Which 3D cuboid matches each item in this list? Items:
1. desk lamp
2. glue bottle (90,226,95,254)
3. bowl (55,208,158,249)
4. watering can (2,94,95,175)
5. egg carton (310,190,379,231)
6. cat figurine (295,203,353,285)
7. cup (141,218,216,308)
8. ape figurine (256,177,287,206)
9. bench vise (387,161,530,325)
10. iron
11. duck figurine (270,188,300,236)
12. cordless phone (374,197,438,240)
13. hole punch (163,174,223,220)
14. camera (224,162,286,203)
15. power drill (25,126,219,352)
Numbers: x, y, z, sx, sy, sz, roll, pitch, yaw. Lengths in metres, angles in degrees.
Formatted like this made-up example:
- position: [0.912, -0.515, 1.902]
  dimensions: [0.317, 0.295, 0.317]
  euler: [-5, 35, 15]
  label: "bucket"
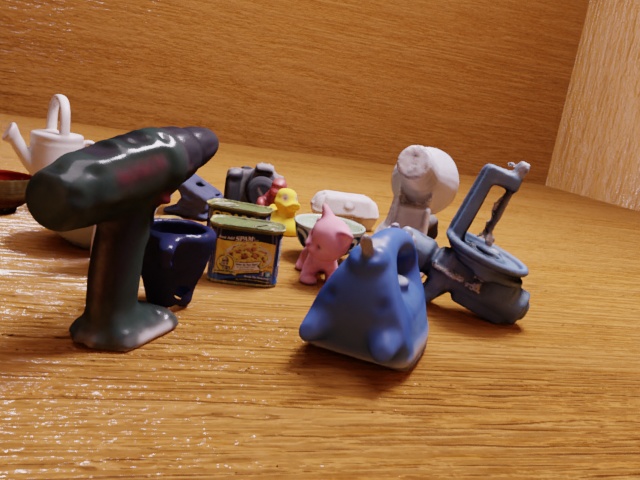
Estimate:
- position: [0.159, -0.055, 0.974]
  dimensions: [0.117, 0.213, 0.204]
  euler: [13, 14, 17]
  label: "desk lamp"
- position: [-0.258, -0.045, 0.742]
  dimensions: [0.037, 0.173, 0.078]
  euler: [12, 14, 15]
  label: "glue bottle"
- position: [-0.327, -0.029, 0.847]
  dimensions: [0.167, 0.075, 0.167]
  euler: [8, 13, -2]
  label: "bowl"
- position: [-0.542, -0.198, 1.164]
  dimensions: [0.100, 0.194, 0.173]
  euler: [15, 15, 27]
  label: "watering can"
- position: [0.054, -0.067, 1.275]
  dimensions: [0.150, 0.069, 0.107]
  euler: [7, 13, -8]
  label: "egg carton"
- position: [0.008, 0.003, 0.838]
  dimensions: [0.067, 0.118, 0.127]
  euler: [6, 13, -12]
  label: "cat figurine"
- position: [-0.168, 0.032, 0.646]
  dimensions: [0.092, 0.095, 0.117]
  euler: [7, 13, -9]
  label: "cup"
- position: [-0.093, -0.087, 1.213]
  dimensions: [0.077, 0.092, 0.076]
  euler: [12, 13, 12]
  label: "ape figurine"
- position: [0.192, -0.006, 0.770]
  dimensions: [0.207, 0.220, 0.121]
  euler: [9, 13, 0]
  label: "bench vise"
- position: [0.075, 0.046, 0.647]
  dimensions: [0.118, 0.141, 0.259]
  euler: [14, 14, 20]
  label: "iron"
- position: [-0.072, -0.060, 1.127]
  dimensions: [0.078, 0.086, 0.104]
  euler: [0, 16, -34]
  label: "duck figurine"
- position: [0.174, -0.066, 1.093]
  dimensions: [0.094, 0.185, 0.147]
  euler: [4, 14, -19]
  label: "cordless phone"
- position: [-0.248, -0.095, 1.145]
  dimensions: [0.101, 0.091, 0.109]
  euler: [10, 13, 5]
  label: "hole punch"
- position: [-0.149, -0.125, 1.321]
  dimensions: [0.143, 0.101, 0.136]
  euler: [7, 13, -7]
  label: "camera"
- position: [-0.180, -0.009, 0.563]
  dimensions: [0.075, 0.208, 0.230]
  euler: [13, 14, 19]
  label: "power drill"
